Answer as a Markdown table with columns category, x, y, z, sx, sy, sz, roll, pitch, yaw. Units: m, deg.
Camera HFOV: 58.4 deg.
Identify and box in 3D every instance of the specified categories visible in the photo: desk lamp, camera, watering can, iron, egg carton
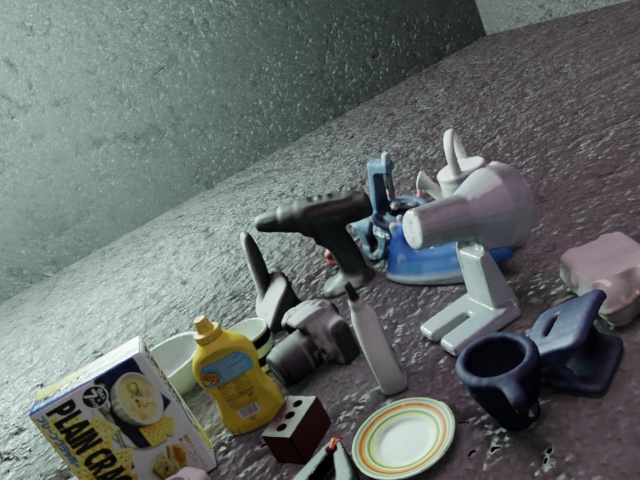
| category | x | y | z | sx | sy | sz | roll | pitch | yaw |
| --- | --- | --- | --- | --- | --- | --- | --- | --- | --- |
| desk lamp | 0.217 | 0.020 | 0.824 | 0.203 | 0.214 | 0.117 | -31 | 20 | -14 |
| camera | -0.029 | 0.164 | 0.937 | 0.137 | 0.101 | 0.142 | -34 | 21 | -22 |
| watering can | 0.280 | -0.126 | 1.148 | 0.172 | 0.194 | 0.101 | -22 | 20 | 11 |
| iron | 0.207 | -0.006 | 1.011 | 0.257 | 0.142 | 0.119 | -13 | 24 | 33 |
| egg carton | 0.386 | 0.048 | 0.758 | 0.107 | 0.069 | 0.150 | -24 | 20 | 6 |

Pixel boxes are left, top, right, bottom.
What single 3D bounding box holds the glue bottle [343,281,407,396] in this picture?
| category | x | y | z | sx | sy | sz | roll | pitch | yaw |
| --- | --- | --- | --- | --- | --- | --- | --- | --- | --- |
| glue bottle | 0.071 | 0.128 | 0.794 | 0.037 | 0.173 | 0.078 | -24 | 20 | 7 |

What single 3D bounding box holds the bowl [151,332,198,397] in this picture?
| category | x | y | z | sx | sy | sz | roll | pitch | yaw |
| --- | --- | --- | --- | --- | --- | --- | --- | --- | --- |
| bowl | -0.274 | 0.249 | 1.065 | 0.167 | 0.075 | 0.167 | -23 | 20 | 9 |

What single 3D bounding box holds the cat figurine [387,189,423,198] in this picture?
| category | x | y | z | sx | sy | sz | roll | pitch | yaw |
| --- | --- | --- | --- | --- | --- | --- | --- | --- | --- |
| cat figurine | 0.176 | -0.076 | 1.264 | 0.127 | 0.118 | 0.067 | -16 | 22 | 26 |

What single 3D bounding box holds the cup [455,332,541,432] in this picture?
| category | x | y | z | sx | sy | sz | roll | pitch | yaw |
| --- | --- | --- | --- | --- | --- | --- | --- | --- | --- |
| cup | 0.211 | 0.170 | 0.630 | 0.091 | 0.095 | 0.117 | -24 | 20 | 6 |

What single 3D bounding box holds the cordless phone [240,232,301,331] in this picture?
| category | x | y | z | sx | sy | sz | roll | pitch | yaw |
| --- | --- | --- | --- | --- | --- | --- | --- | --- | --- |
| cordless phone | -0.112 | 0.078 | 1.132 | 0.094 | 0.185 | 0.147 | -31 | 20 | -12 |

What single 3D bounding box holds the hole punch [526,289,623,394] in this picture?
| category | x | y | z | sx | sy | sz | roll | pitch | yaw |
| --- | --- | --- | --- | --- | --- | --- | --- | --- | --- |
| hole punch | 0.287 | 0.117 | 0.675 | 0.100 | 0.091 | 0.109 | -6 | 28 | 45 |

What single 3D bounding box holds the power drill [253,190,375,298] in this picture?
| category | x | y | z | sx | sy | sz | roll | pitch | yaw |
| --- | --- | --- | --- | --- | --- | --- | --- | --- | --- |
| power drill | 0.010 | 0.004 | 1.132 | 0.229 | 0.209 | 0.075 | -23 | 20 | 9 |

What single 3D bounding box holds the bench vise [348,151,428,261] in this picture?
| category | x | y | z | sx | sy | sz | roll | pitch | yaw |
| --- | --- | --- | --- | --- | --- | --- | --- | --- | --- |
| bench vise | 0.120 | -0.062 | 1.144 | 0.206 | 0.220 | 0.122 | -14 | 23 | 30 |

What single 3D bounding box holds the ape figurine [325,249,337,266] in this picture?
| category | x | y | z | sx | sy | sz | roll | pitch | yaw |
| --- | --- | --- | --- | --- | --- | --- | --- | --- | --- |
| ape figurine | 0.039 | 0.009 | 1.258 | 0.078 | 0.092 | 0.076 | -32 | 20 | -17 |
